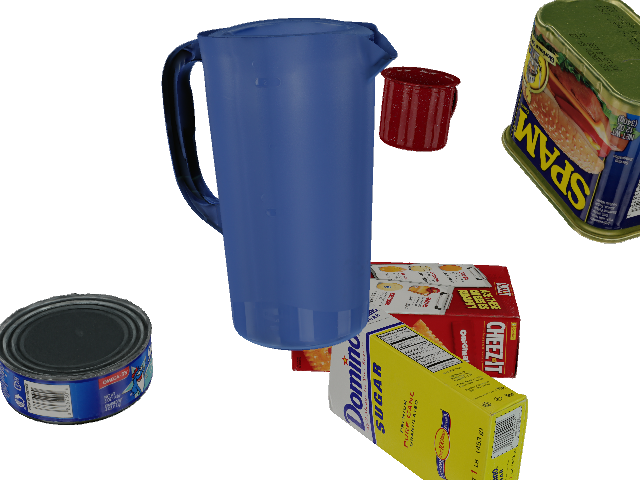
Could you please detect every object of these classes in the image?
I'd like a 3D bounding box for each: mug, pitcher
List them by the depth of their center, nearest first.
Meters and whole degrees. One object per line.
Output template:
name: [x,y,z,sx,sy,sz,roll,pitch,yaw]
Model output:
pitcher: [-0.030,-0.046,0.817,0.144,0.243,0.149,-9,17,-22]
mug: [0.121,-0.157,1.264,0.093,0.081,0.117,23,28,37]

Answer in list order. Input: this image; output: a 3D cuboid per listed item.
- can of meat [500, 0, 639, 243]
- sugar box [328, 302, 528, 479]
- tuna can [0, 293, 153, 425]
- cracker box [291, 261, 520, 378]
can of meat: [0.142,-0.064,0.541,0.057,0.084,0.102,-14,47,-18]
sugar box: [0.075,0.125,0.811,0.048,0.093,0.176,-15,29,-37]
tuna can: [-0.137,0.065,0.598,0.086,0.034,0.086,1,28,-1]
cracker box: [0.085,0.077,1.072,0.214,0.072,0.164,2,16,5]
